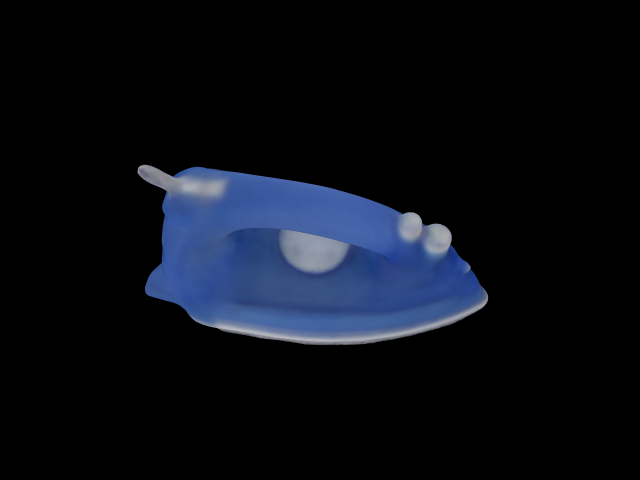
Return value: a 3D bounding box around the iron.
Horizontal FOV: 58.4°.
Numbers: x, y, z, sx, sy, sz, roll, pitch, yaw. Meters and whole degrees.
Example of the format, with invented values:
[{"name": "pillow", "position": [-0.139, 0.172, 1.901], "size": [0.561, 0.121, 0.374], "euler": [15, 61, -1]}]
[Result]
[{"name": "iron", "position": [0.004, 0.001, 0.400], "size": [0.258, 0.141, 0.118], "euler": [8, 66, 3]}]
